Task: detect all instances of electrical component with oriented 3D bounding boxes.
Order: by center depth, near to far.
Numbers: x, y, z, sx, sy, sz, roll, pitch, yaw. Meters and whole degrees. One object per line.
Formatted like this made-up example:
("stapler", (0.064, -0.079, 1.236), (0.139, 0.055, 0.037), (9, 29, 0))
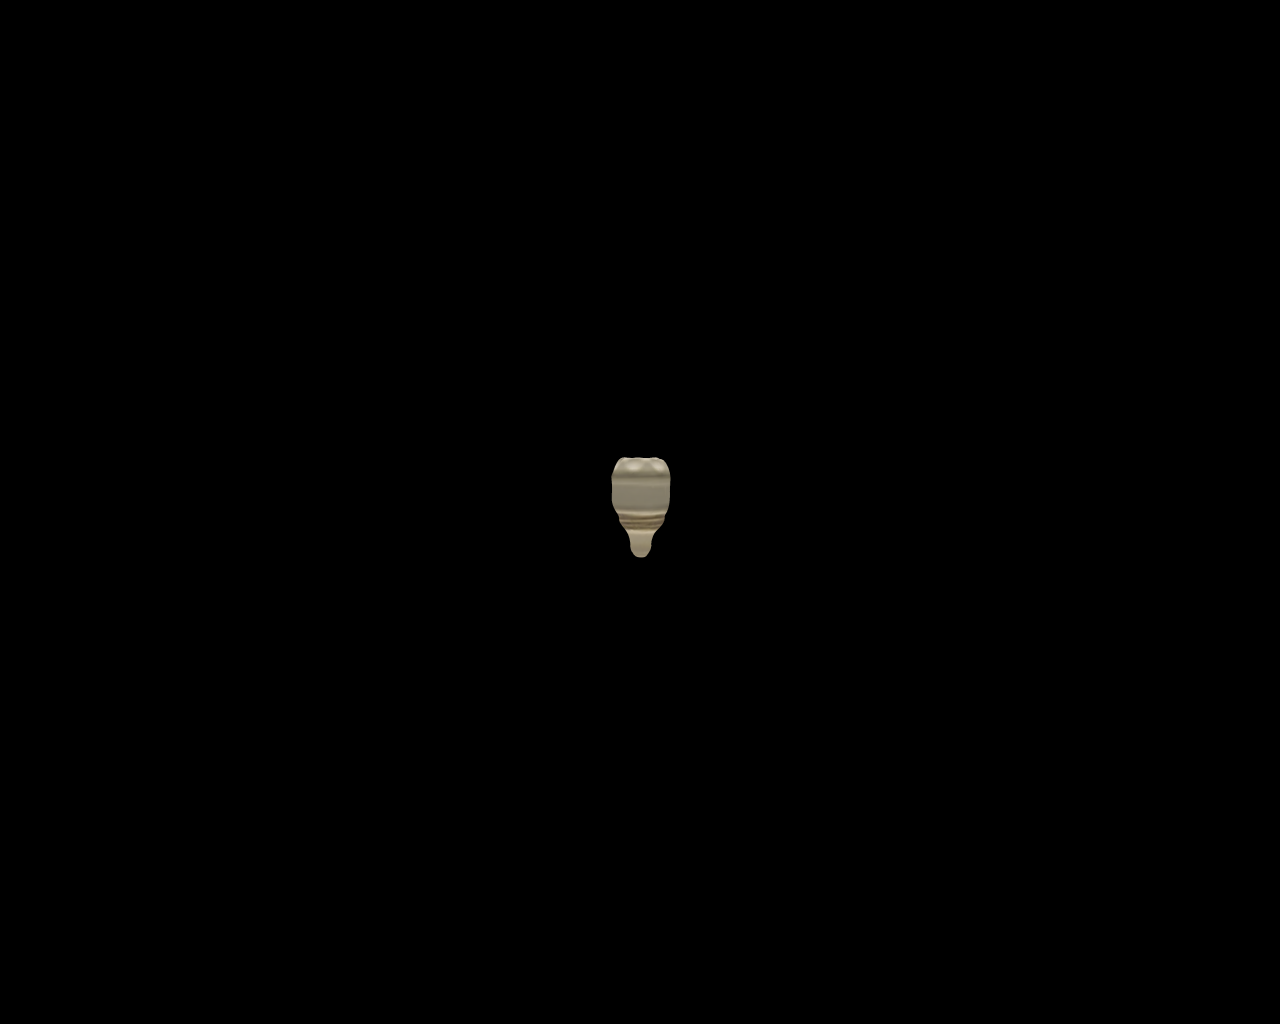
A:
("electrical component", (0.001, -0.003, 0.650), (0.035, 0.061, 0.035), (0, 2, 0))
